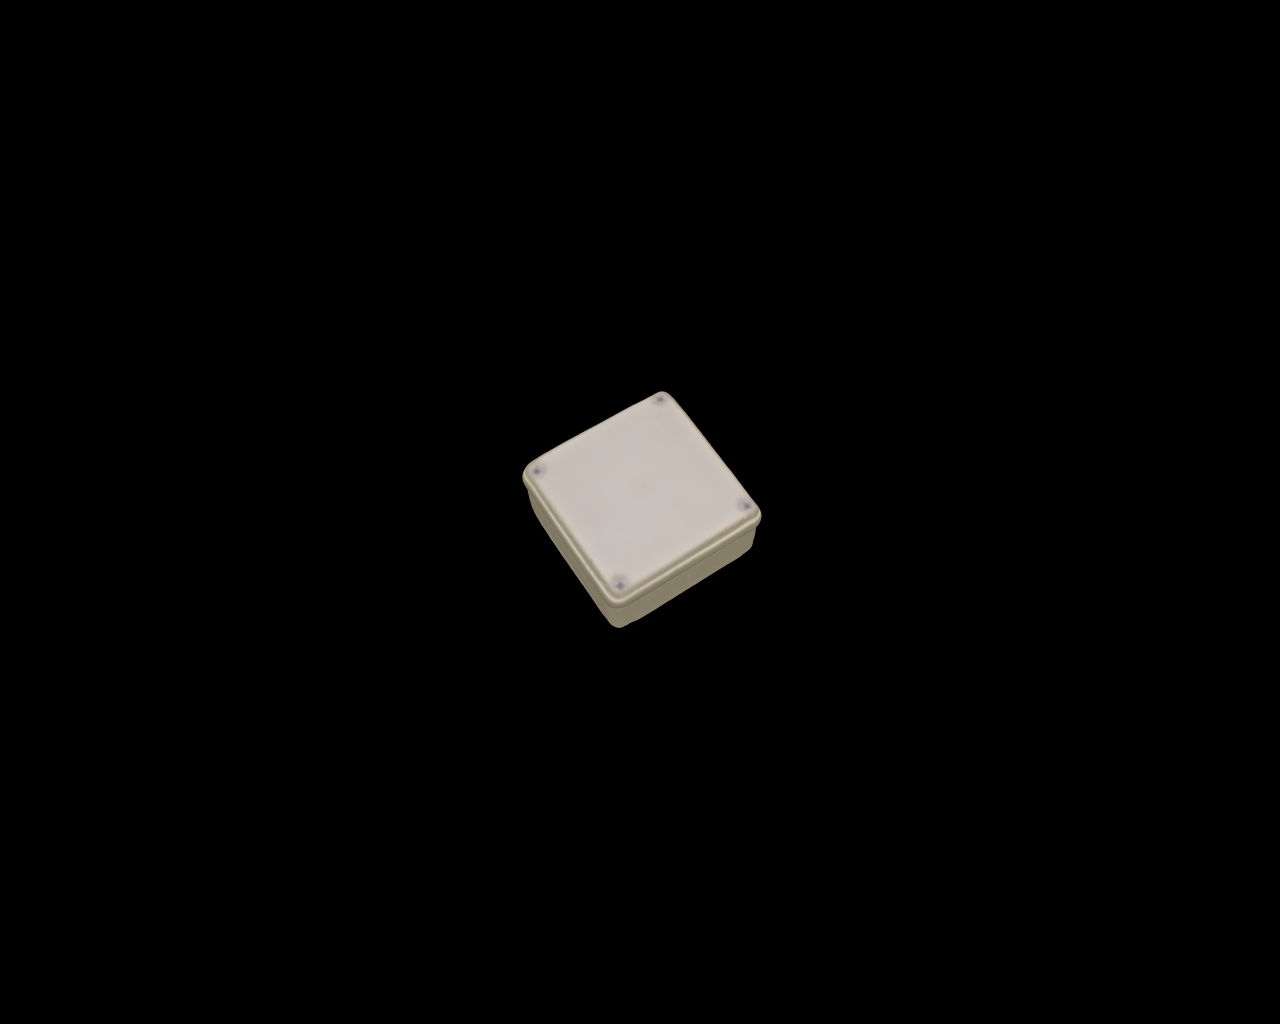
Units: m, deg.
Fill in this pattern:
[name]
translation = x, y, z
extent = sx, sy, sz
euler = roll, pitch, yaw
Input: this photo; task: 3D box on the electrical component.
[electrical component]
translation = 0.001, -0.003, 0.650
extent = 0.109, 0.109, 0.056
euler = -30, -23, -14
